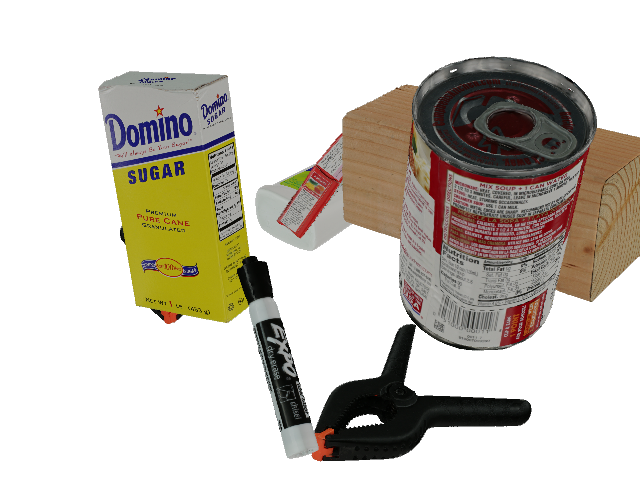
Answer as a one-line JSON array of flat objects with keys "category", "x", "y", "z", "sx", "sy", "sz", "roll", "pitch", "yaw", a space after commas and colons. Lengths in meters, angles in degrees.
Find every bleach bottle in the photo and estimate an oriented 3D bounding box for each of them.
[{"category": "bleach bottle", "x": 0.040, "y": -0.077, "z": 1.343, "sx": 0.103, "sy": 0.068, "sz": 0.250, "roll": 26, "pitch": 43, "yaw": 34}]

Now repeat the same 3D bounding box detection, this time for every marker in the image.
[{"category": "marker", "x": -0.026, "y": 0.066, "z": 0.620, "sx": 0.020, "sy": 0.121, "sz": 0.020, "roll": -15, "pitch": -19, "yaw": -5}]

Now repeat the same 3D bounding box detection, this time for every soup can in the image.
[{"category": "soup can", "x": 0.067, "y": -0.012, "z": 0.428, "sx": 0.068, "sy": 0.068, "sz": 0.102, "roll": 0, "pitch": -45, "yaw": 0}]

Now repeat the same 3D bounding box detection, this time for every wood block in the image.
[{"category": "wood block", "x": 0.124, "y": -0.042, "z": 0.774, "sx": 0.206, "sy": 0.090, "sz": 0.090, "roll": 19, "pitch": 34, "yaw": 34}]

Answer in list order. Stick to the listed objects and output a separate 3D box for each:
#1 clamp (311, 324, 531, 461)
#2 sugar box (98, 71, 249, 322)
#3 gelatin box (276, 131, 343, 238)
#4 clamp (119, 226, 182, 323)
[{"category": "clamp", "x": 0.081, "y": 0.155, "z": 0.980, "sx": 0.165, "sy": 0.036, "sz": 0.209, "roll": 27, "pitch": 36, "yaw": 33}, {"category": "sugar box", "x": -0.104, "y": -0.032, "z": 0.780, "sx": 0.093, "sy": 0.176, "sz": 0.048, "roll": 7, "pitch": 27, "yaw": 31}, {"category": "gelatin box", "x": 0.003, "y": -0.053, "z": 0.960, "sx": 0.030, "sy": 0.073, "sz": 0.089, "roll": 36, "pitch": 36, "yaw": 0}, {"category": "clamp", "x": -0.149, "y": 0.024, "z": 1.147, "sx": 0.120, "sy": 0.039, "sz": 0.171, "roll": -13, "pitch": 38, "yaw": -7}]
